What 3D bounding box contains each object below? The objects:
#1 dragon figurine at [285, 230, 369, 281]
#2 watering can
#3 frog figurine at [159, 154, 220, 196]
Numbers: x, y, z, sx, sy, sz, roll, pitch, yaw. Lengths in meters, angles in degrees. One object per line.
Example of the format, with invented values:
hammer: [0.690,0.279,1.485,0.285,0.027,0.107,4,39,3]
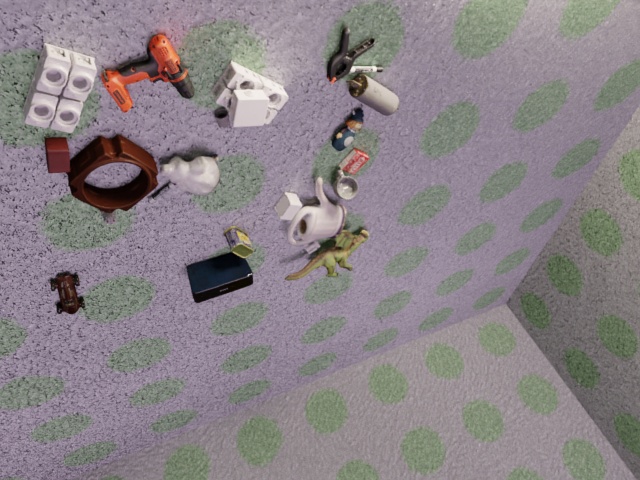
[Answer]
dragon figurine: [0.050,0.043,2.144,0.414,0.124,0.237,-17,140,-36]
watering can: [0.006,-0.097,1.929,0.225,0.106,0.340,-3,138,-36]
frog figurine: [-0.377,-0.192,1.502,0.135,0.124,0.160,-29,165,37]
